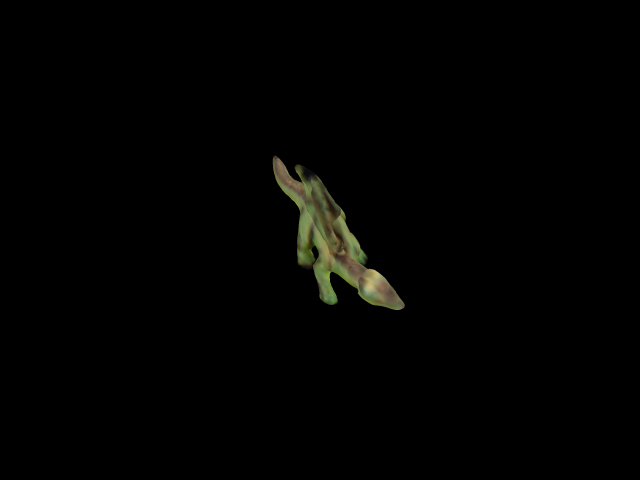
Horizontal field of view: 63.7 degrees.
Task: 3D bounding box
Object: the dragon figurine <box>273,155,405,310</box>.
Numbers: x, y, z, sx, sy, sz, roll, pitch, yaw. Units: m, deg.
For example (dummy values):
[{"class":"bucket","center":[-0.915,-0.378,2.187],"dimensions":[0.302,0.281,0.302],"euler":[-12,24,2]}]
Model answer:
[{"class":"dragon figurine","center":[0.003,-0.043,0.850],"dimensions":[0.123,0.416,0.238],"euler":[-29,-23,-13]}]
